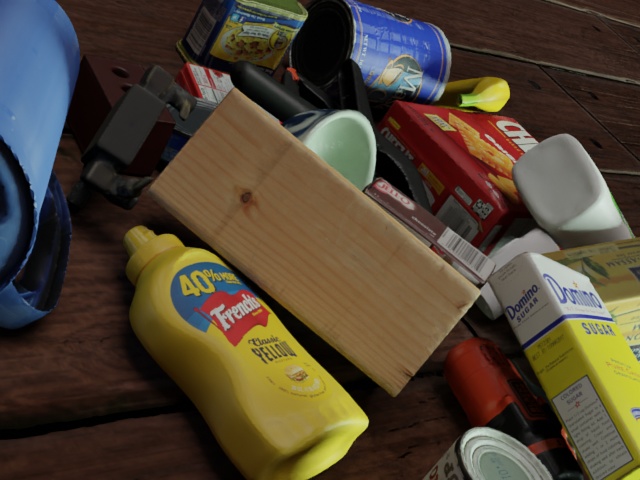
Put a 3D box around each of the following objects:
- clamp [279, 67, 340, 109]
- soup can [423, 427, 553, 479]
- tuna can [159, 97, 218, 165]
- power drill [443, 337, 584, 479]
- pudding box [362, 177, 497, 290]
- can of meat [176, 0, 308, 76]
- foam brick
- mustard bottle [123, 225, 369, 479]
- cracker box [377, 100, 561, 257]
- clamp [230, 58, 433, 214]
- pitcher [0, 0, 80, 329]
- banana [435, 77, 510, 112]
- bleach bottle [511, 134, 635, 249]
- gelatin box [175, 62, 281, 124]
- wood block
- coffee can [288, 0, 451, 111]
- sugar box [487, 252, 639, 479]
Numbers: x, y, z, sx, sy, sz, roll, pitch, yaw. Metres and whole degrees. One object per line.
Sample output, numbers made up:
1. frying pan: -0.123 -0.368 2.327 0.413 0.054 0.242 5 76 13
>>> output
1. clamp: 0.001 -0.092 0.976 0.171 0.039 0.120 48 28 23
2. soup can: 0.077 0.161 0.591 0.068 0.102 0.068 25 30 -16
3. tuna can: -0.095 -0.082 0.845 0.086 0.034 0.086 15 26 -8
4. power drill: 0.195 0.151 0.777 0.187 0.057 0.184 9 40 -39
5. pudding box: 0.060 0.022 0.803 0.113 0.090 0.039 38 31 7
6. can of meat: -0.073 -0.199 1.015 0.101 0.084 0.057 6 38 -40
7. foam brick: -0.153 -0.094 0.803 0.052 0.051 0.078 5 40 -41
8. mustard bottle: -0.061 0.061 0.651 0.192 0.058 0.096 47 28 24
9. cracker box: 0.170 -0.058 1.061 0.213 0.072 0.164 -1 44 -48
10. clamp: 0.021 -0.082 0.916 0.164 0.036 0.210 -5 55 -45
11. pitcher: -0.209 -0.066 0.640 0.145 0.149 0.243 11 29 -9
12. banana: 0.163 -0.158 1.155 0.069 0.037 0.198 5 6 -5
13. bleach bottle: 0.269 0.013 0.991 0.250 0.068 0.102 43 20 -41
14. gelatin box: -0.078 -0.114 0.935 0.089 0.030 0.073 12 36 -33
15. wood block: -0.005 0.001 0.718 0.206 0.091 0.090 40 0 -2
16. coffee can: 0.052 -0.190 1.111 0.140 0.103 0.103 7 38 -40
17. sugar box: 0.189 0.093 0.738 0.093 0.048 0.176 21 39 -44
